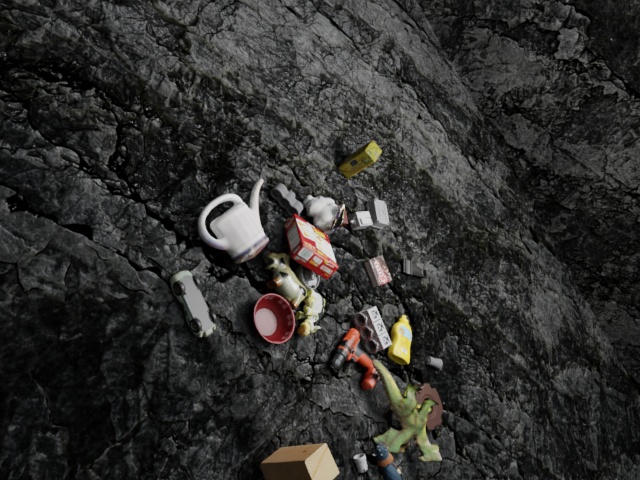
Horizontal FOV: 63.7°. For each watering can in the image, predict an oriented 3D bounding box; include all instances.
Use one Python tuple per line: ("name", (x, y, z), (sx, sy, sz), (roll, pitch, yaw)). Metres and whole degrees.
("watering can", (-0.246, -0.061, 1.685), (0.103, 0.223, 0.354), (-27, 9, 43))

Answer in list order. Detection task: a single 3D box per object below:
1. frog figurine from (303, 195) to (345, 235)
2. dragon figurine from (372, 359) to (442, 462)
("frog figurine", (0.006, -0.098, 1.956), (0.160, 0.138, 0.121), (20, -5, 19))
("dragon figurine", (0.277, 0.625, 1.789), (0.408, 0.246, 0.121), (39, -21, -9))
